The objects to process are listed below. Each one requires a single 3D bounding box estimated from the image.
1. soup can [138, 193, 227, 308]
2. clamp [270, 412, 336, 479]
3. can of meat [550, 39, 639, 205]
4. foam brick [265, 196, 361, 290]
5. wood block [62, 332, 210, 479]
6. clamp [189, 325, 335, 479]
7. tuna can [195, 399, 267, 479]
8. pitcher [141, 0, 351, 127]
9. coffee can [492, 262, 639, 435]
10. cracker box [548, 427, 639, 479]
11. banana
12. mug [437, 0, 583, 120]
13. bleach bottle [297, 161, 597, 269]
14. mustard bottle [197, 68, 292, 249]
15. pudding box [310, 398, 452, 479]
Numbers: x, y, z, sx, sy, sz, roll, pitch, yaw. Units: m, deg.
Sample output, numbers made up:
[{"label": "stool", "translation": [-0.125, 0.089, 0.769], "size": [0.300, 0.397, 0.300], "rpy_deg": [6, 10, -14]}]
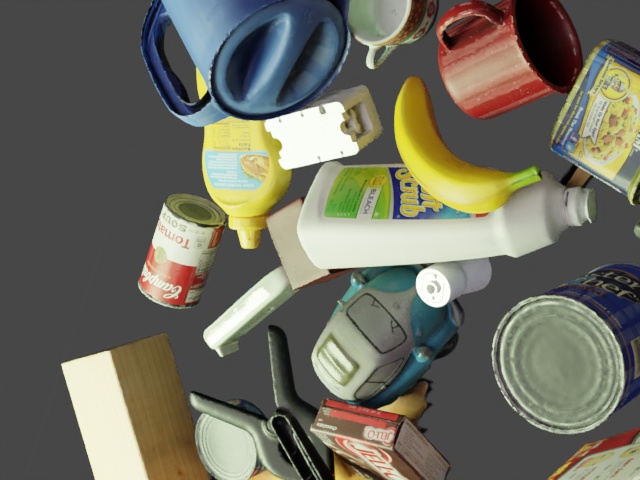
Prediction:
[{"label": "soup can", "translation": [-0.143, 0.011, 1.113], "size": [0.069, 0.068, 0.102], "rpy_deg": [34, 117, 27]}, {"label": "clamp", "translation": [0.019, 0.261, 0.989], "size": [0.036, 0.209, 0.164], "rpy_deg": [-31, 41, 41]}, {"label": "can of meat", "translation": [0.234, -0.091, 0.813], "size": [0.084, 0.057, 0.102], "rpy_deg": [37, 118, 29]}, {"label": "foam brick", "translation": [-0.007, 0.001, 1.017], "size": [0.053, 0.051, 0.078], "rpy_deg": [-26, 83, 39]}, {"label": "wood block", "translation": [-0.198, 0.217, 1.181], "size": [0.091, 0.090, 0.206], "rpy_deg": [-19, 88, 38]}, {"label": "clamp", "translation": [-0.037, 0.173, 1.073], "size": [0.171, 0.039, 0.120], "rpy_deg": [42, 99, 10]}, {"label": "tuna can", "translation": [-0.090, 0.213, 1.132], "size": [0.086, 0.033, 0.086], "rpy_deg": [8, 103, 36]}, {"label": "pitcher", "translation": [-0.092, -0.224, 0.963], "size": [0.243, 0.149, 0.145], "rpy_deg": [57, 150, 33]}, {"label": "coffee can", "translation": [0.209, 0.078, 0.811], "size": [0.103, 0.140, 0.103], "rpy_deg": [8, 103, 36]}, {"label": "cracker box", "translation": [0.264, 0.177, 0.774], "size": [0.214, 0.163, 0.072], "rpy_deg": [-29, 83, 38]}, {"label": "banana", "translation": [0.103, -0.072, 0.878], "size": [0.069, 0.037, 0.198], "rpy_deg": [-36, 42, -4]}, {"label": "mug", "translation": [0.140, -0.150, 0.841], "size": [0.082, 0.117, 0.093], "rpy_deg": [-21, 56, 43]}, {"label": "bleach bottle", "translation": [0.109, -0.027, 0.908], "size": [0.251, 0.102, 0.068], "rpy_deg": [-3, 135, 30]}, {"label": "mustard bottle", "translation": [-0.072, -0.087, 1.046], "size": [0.096, 0.058, 0.192], "rpy_deg": [4, 101, 32]}, {"label": "pudding box", "translation": [0.057, 0.190, 0.972], "size": [0.090, 0.113, 0.039], "rpy_deg": [7, 63, 37]}]
